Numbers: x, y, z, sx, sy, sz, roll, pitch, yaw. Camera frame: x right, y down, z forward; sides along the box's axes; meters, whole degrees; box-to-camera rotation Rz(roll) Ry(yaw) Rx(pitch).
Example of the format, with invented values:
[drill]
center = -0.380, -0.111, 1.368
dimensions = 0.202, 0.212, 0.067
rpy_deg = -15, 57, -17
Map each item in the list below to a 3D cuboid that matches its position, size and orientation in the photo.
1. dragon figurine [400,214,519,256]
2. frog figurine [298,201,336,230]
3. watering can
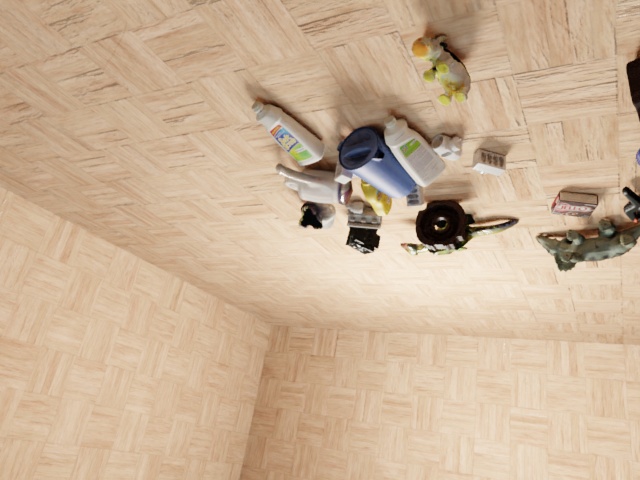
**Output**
[dragon figurine]
center = 0.501, -0.001, 1.888
dimensions = 0.410, 0.124, 0.240
rpy_deg = -7, 165, 8
[frog figurine]
center = 0.006, -0.096, 1.909
dimensions = 0.136, 0.123, 0.161
rpy_deg = -21, 179, 38
[watering can]
center = -0.011, -0.178, 1.629
dimensions = 0.224, 0.104, 0.346
rpy_deg = 7, 176, 10
